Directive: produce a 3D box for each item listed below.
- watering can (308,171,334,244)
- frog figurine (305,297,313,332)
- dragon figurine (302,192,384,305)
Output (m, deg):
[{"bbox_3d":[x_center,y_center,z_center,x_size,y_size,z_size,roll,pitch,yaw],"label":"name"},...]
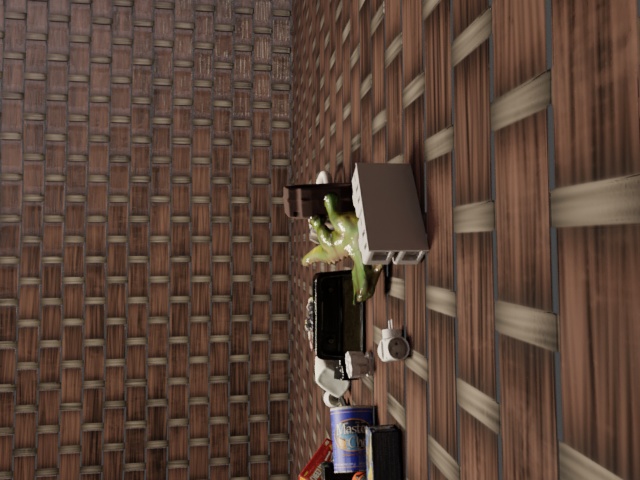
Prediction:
[{"bbox_3d":[0.005,-0.087,1.730,0.341,0.104,0.228,110,158,-65],"label":"watering can"},{"bbox_3d":[0.027,0.261,1.685,0.157,0.122,0.140,41,-153,-51],"label":"frog figurine"},{"bbox_3d":[0.062,0.034,1.180,0.401,0.122,0.248,123,145,-45],"label":"dragon figurine"}]
